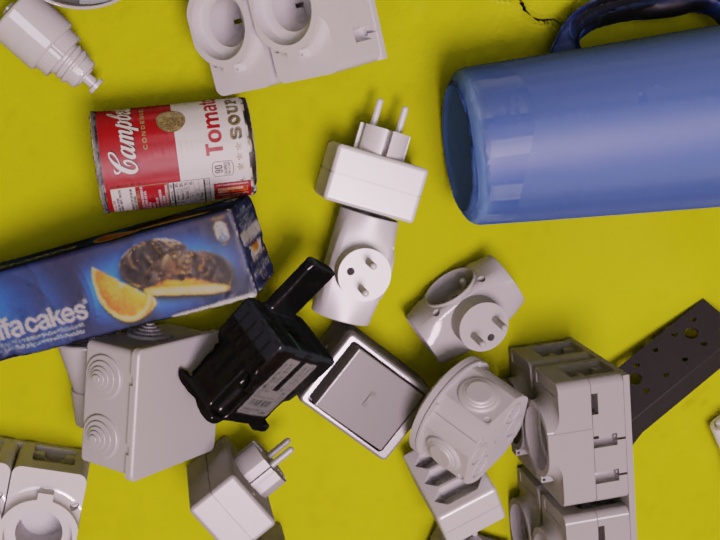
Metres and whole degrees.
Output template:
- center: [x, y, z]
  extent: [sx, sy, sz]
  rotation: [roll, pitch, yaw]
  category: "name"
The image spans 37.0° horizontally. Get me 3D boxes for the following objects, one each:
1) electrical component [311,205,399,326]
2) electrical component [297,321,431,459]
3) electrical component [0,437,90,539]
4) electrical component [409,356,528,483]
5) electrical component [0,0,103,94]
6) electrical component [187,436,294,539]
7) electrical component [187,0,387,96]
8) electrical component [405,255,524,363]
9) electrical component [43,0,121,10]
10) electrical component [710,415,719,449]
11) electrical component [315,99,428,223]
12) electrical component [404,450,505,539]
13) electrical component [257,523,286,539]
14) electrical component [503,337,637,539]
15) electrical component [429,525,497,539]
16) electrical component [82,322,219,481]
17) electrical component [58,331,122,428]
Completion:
- center: [0.000, 0.000, 0.747]
  extent: [0.044, 0.079, 0.077]
  rotation: [15, 97, -13]
  category: "electrical component"
- center: [0.007, 0.089, 0.775]
  extent: [0.096, 0.061, 0.061]
  rotation: [38, 92, -15]
  category: "electrical component"
- center: [-0.269, 0.164, 0.736]
  extent: [0.150, 0.062, 0.089]
  rotation: [11, 98, -13]
  category: "electrical component"
- center: [0.076, 0.105, 0.755]
  extent: [0.051, 0.080, 0.080]
  rotation: [35, 93, 27]
  category: "electrical component"
- center: [-0.202, -0.146, 0.701]
  extent: [0.078, 0.040, 0.040]
  rotation: [42, 91, -15]
  category: "electrical component"
- center: [-0.078, 0.146, 0.757]
  extent: [0.076, 0.083, 0.047]
  rotation: [-39, 105, -2]
  category: "electrical component"
- center: [-0.062, -0.211, 0.675]
  extent: [0.060, 0.105, 0.186]
  rotation: [-29, 110, -49]
  category: "electrical component"
- center: [0.081, 0.033, 0.769]
  extent: [0.077, 0.079, 0.044]
  rotation: [-37, 114, -2]
  category: "electrical component"
- center: [-0.178, -0.214, 0.681]
  extent: [0.099, 0.064, 0.099]
  rotation: [-2, 101, -10]
  category: "electrical component"
- center: [0.305, 0.143, 0.853]
  extent: [0.044, 0.044, 0.065]
  rotation: [-27, 99, -5]
  category: "electrical component"
- center: [0.012, -0.080, 0.751]
  extent: [0.066, 0.047, 0.076]
  rotation: [15, 97, -13]
  category: "electrical component"
- center: [0.074, 0.171, 0.805]
  extent: [0.047, 0.065, 0.076]
  rotation: [-27, 133, -5]
  category: "electrical component"
- center: [-0.059, 0.235, 0.796]
  extent: [0.076, 0.047, 0.083]
  rotation: [3, 100, -11]
  category: "electrical component"
- center: [0.152, 0.155, 0.792]
  extent: [0.060, 0.105, 0.186]
  rotation: [-8, 102, -9]
  category: "electrical component"
- center: [0.077, 0.245, 0.825]
  extent: [0.066, 0.047, 0.076]
  rotation: [20, 110, -13]
  category: "electrical component"
- center: [-0.142, 0.085, 0.730]
  extent: [0.048, 0.100, 0.099]
  rotation: [10, 101, 28]
  category: "electrical component"
- center: [-0.184, 0.077, 0.747]
  extent: [0.044, 0.044, 0.065]
  rotation: [-6, 106, -10]
  category: "electrical component"
